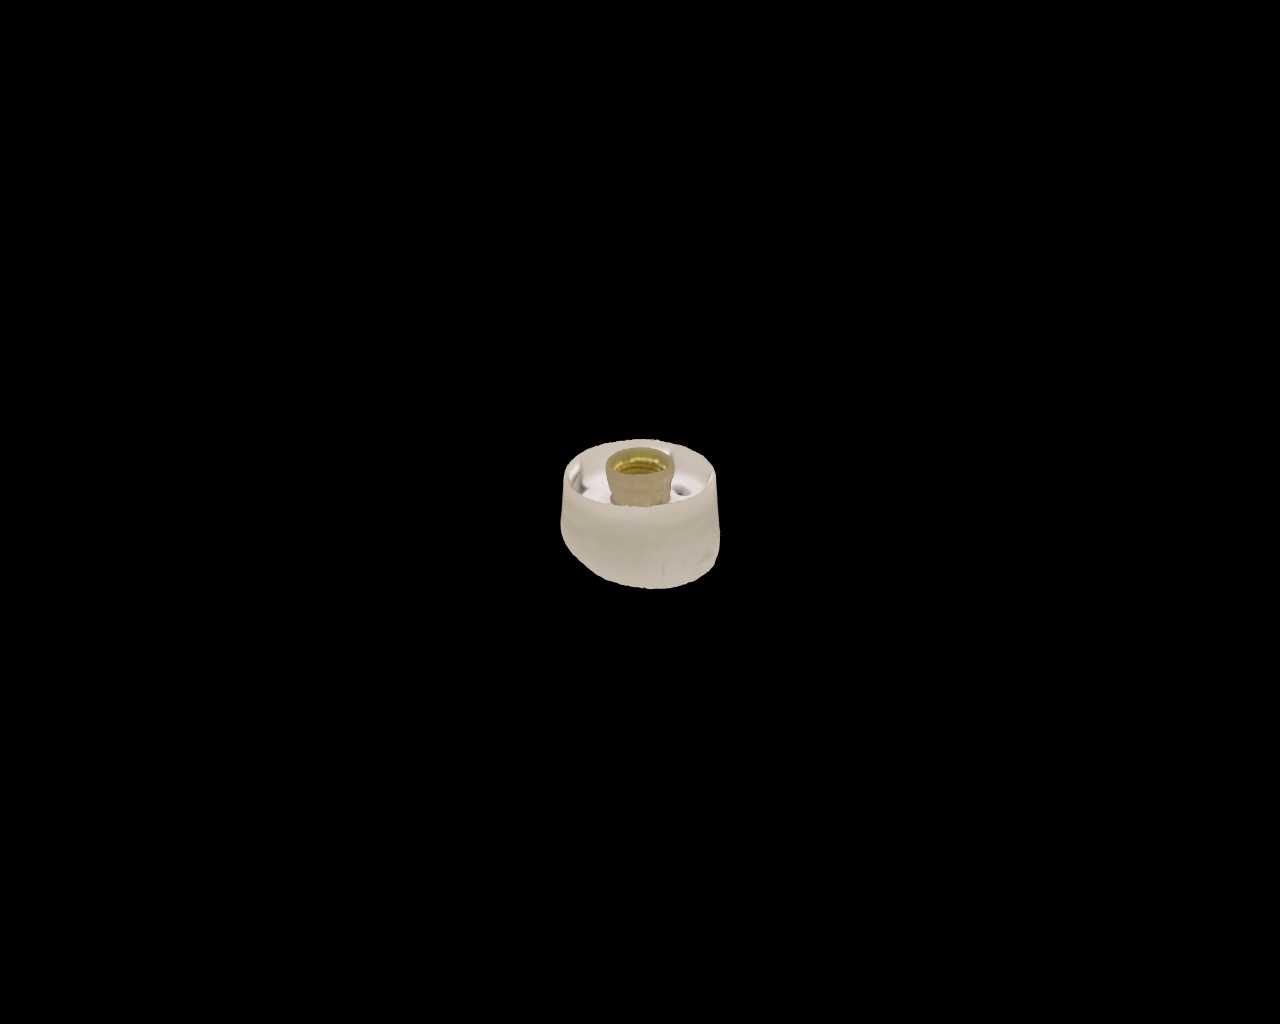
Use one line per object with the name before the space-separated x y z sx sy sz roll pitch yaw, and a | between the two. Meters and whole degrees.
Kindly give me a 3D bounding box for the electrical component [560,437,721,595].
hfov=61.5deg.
electrical component | 0.001 -0.003 0.650 0.099 0.064 0.099 0 29 0
